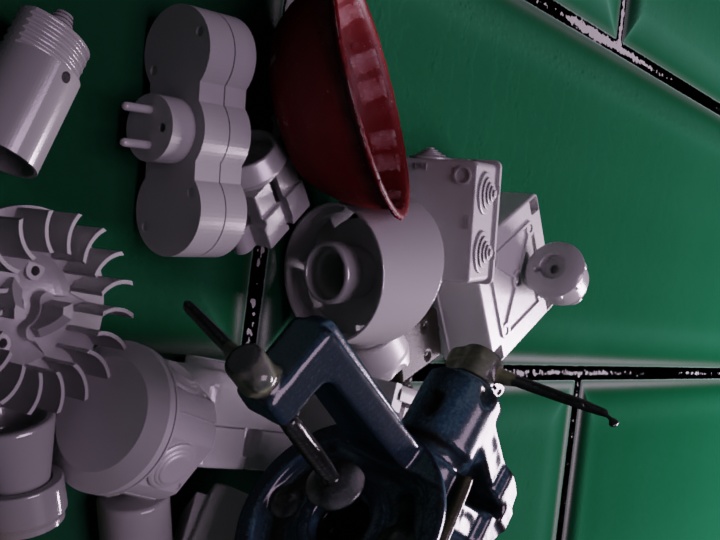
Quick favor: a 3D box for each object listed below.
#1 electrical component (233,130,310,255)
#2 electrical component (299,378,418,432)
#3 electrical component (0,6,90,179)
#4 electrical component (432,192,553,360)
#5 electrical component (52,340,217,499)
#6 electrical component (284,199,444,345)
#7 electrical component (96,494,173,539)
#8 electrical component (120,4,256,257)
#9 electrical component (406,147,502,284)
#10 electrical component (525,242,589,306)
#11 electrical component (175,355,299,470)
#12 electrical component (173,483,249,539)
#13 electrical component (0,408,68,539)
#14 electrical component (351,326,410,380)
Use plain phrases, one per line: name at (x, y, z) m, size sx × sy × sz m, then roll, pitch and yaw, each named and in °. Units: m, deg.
electrical component at (-0.063, -0.051, 0.652) m, size 0.066 × 0.048 × 0.055 m, roll -52°, pitch 141°, yaw -35°
electrical component at (-0.012, 0.146, 0.713) m, size 0.062 × 0.089 × 0.150 m, roll 27°, pitch 74°, yaw -52°
electrical component at (-0.159, -0.090, 0.519) m, size 0.043 × 0.043 × 0.081 m, roll 41°, pitch 63°, yaw -48°
electrical component at (0.104, 0.005, 0.873) m, size 0.109 × 0.056 × 0.108 m, roll -39°, pitch 125°, yaw -43°
electrical component at (-0.120, 0.081, 0.569) m, size 0.051 × 0.080 × 0.080 m, roll 34°, pitch 68°, yaw -56°
electrical component at (0.000, 0.000, 0.701) m, size 0.064 × 0.099 × 0.099 m, roll -2°, pitch 97°, yaw -47°
electrical component at (-0.126, 0.154, 0.605) m, size 0.040 × 0.040 × 0.078 m, roll -21°, pitch 117°, yaw -50°
electrical component at (-0.102, -0.076, 0.589) m, size 0.074 × 0.052 × 0.138 m, roll 0°, pitch 94°, yaw -53°
electrical component at (0.048, -0.036, 0.759) m, size 0.048 × 0.100 × 0.099 m, roll -5°, pitch 100°, yaw -65°
electrical component at (0.164, 0.009, 0.867) m, size 0.062 × 0.048 × 0.048 m, roll 43°, pitch 61°, yaw -55°
electrical component at (-0.081, 0.085, 0.641) m, size 0.095 × 0.054 × 0.059 m, roll 17°, pitch 81°, yaw -53°
electrical component at (-0.086, 0.180, 0.623) m, size 0.061 × 0.061 × 0.096 m, roll 25°, pitch 58°, yaw -7°
electrical component at (-0.170, 0.099, 0.533) m, size 0.045 × 0.045 × 0.055 m, roll -22°, pitch 113°, yaw -50°
electrical component at (0.007, 0.046, 0.762) m, size 0.043 × 0.043 × 0.062 m, roll -52°, pitch 132°, yaw -34°
